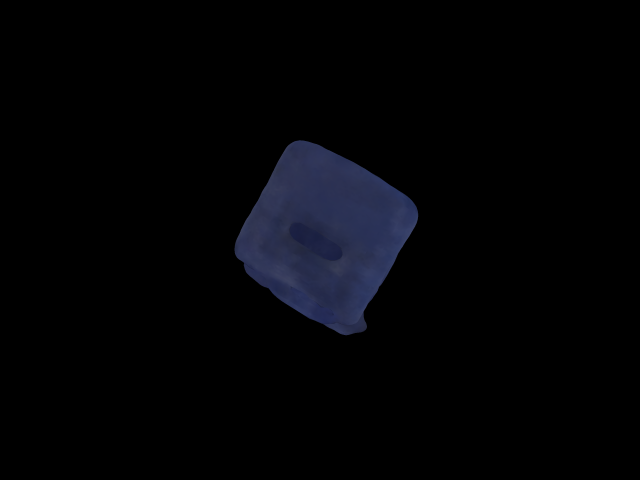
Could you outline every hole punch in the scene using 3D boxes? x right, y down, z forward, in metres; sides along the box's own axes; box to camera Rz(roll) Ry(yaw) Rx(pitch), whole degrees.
[{"bbox_3d":[0.004,0.001,0.400,0.108,0.091,0.101,30,75,10],"label":"hole punch"}]
